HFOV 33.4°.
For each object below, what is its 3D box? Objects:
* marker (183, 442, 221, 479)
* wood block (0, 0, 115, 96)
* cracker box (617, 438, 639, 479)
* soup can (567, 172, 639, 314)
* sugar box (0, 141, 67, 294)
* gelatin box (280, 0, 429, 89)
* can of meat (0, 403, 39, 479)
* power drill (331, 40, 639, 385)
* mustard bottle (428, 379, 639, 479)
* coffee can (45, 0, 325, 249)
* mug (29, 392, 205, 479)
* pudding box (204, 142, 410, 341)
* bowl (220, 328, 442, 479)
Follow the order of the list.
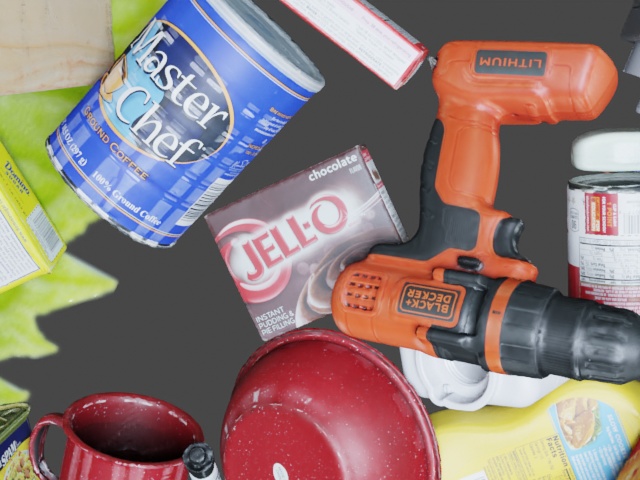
[{"bbox_3d":[-0.073,0.154,0.684,0.020,0.121,0.020,0,63,0],"label":"marker"},{"bbox_3d":[-0.192,-0.127,0.598,0.091,0.206,0.090,0,100,8],"label":"wood block"},{"bbox_3d":[0.253,0.155,0.587,0.164,0.072,0.213,30,79,5],"label":"cracker box"},{"bbox_3d":[0.183,0.014,0.641,0.068,0.068,0.102,-2,100,8],"label":"soup can"},{"bbox_3d":[-0.270,0.010,0.711,0.176,0.048,0.093,-22,110,14],"label":"sugar box"},{"bbox_3d":[0.021,-0.127,0.636,0.089,0.073,0.030,37,103,0],"label":"gelatin box"},{"bbox_3d":[-0.223,0.167,0.712,0.057,0.102,0.084,-11,101,10],"label":"can of meat"},{"bbox_3d":[0.109,-0.018,0.595,0.185,0.057,0.187,9,72,29],"label":"power drill"},{"bbox_3d":[0.157,0.131,0.672,0.192,0.058,0.096,-21,101,11],"label":"mustard bottle"},{"bbox_3d":[-0.081,-0.079,0.644,0.103,0.102,0.140,44,103,-2],"label":"coffee can"},{"bbox_3d":[-0.141,0.154,0.706,0.117,0.093,0.081,18,108,11],"label":"mug"},{"bbox_3d":[-0.004,0.001,0.681,0.113,0.039,0.090,-24,96,11],"label":"pudding box"},{"bbox_3d":[-0.008,0.139,0.669,0.162,0.055,0.162,7,102,32],"label":"bowl"}]
